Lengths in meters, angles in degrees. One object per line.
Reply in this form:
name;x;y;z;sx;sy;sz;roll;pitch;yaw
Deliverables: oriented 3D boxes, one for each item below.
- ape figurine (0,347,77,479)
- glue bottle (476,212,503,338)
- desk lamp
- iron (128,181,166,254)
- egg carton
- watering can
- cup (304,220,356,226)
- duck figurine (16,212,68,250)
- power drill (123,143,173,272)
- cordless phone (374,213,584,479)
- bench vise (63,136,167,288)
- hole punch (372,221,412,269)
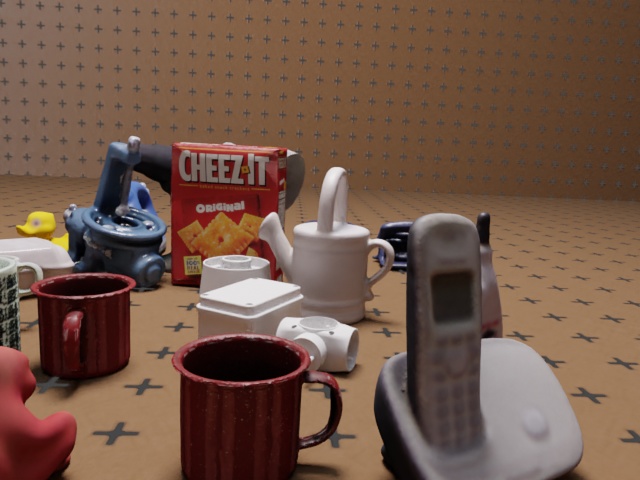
ape figurine;-0.200;0.111;0.361;0.077;0.092;0.076;6;11;20
glue bottle;0.135;0.061;0.505;0.037;0.173;0.078;11;13;40
desk lamp;-0.136;-0.080;1.119;0.202;0.213;0.118;8;11;28
iron;-0.353;-0.050;1.094;0.118;0.141;0.258;2;10;-4
egg carton;-0.422;0.039;0.780;0.151;0.069;0.107;-6;14;-43
watering can;0.006;0.003;0.741;0.173;0.194;0.101;2;10;-6
cup;0.009;0.017;0.949;0.092;0.095;0.117;-1;11;-23
duck figurine;-0.467;-0.006;0.972;0.077;0.086;0.105;9;12;34
power drill;-0.235;-0.056;0.969;0.075;0.208;0.230;11;13;38
cordless phone;0.112;0.074;0.389;0.148;0.185;0.093;-3;12;-31
bench vise;-0.324;-0.047;0.858;0.207;0.220;0.122;6;10;16
hole punch;0.157;0.005;1.074;0.108;0.091;0.101;3;10;-1
